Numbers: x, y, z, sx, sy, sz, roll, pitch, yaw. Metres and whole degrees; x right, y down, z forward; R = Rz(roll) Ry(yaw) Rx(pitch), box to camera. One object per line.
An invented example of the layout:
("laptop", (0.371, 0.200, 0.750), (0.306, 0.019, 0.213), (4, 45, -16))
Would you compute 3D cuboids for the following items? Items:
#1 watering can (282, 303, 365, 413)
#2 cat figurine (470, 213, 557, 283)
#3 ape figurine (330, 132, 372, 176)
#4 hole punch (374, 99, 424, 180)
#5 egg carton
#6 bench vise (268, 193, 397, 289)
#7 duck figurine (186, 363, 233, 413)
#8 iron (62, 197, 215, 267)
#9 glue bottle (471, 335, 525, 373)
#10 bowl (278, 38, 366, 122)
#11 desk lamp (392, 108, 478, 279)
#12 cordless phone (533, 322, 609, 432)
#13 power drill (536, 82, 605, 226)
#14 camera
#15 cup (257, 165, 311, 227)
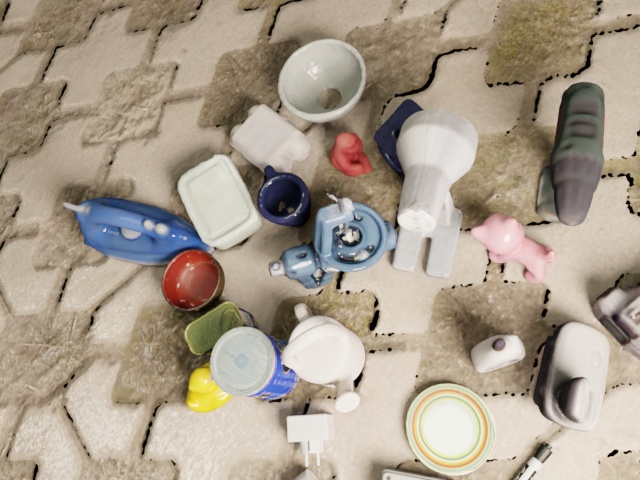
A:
("watering can", (0.007, 0.171, 0.861), (0.172, 0.194, 0.101), (36, 85, 22))
("cat figurine", (0.299, 0.004, 0.877), (0.127, 0.118, 0.067), (28, 82, 21))
("ape figurine", (0.051, -0.158, 1.008), (0.076, 0.092, 0.078), (11, 76, 18))
("hole punch", (0.153, -0.169, 0.985), (0.101, 0.091, 0.108), (-37, 67, 1))
("egg carton", (-0.093, -0.183, 1.067), (0.150, 0.069, 0.107), (40, 86, 22))
("bench vise", (0.015, 0.012, 0.895), (0.207, 0.220, 0.121), (-40, 67, 1))
("duck figurine", (-0.189, 0.239, 0.951), (0.077, 0.086, 0.104), (40, 86, 22))
("iron", (-0.332, -0.024, 1.042), (0.257, 0.142, 0.119), (10, 76, 18))
("glue bottle", (0.253, 0.156, 0.811), (0.078, 0.173, 0.037), (-19, 69, 9))
("bowl", (0.010, -0.284, 1.068), (0.167, 0.075, 0.167), (-4, 72, 14))
("desk lamp", (0.170, -0.065, 0.881), (0.117, 0.214, 0.203), (9, 76, 18))
("cordless phone", (0.350, 0.180, 0.771), (0.094, 0.185, 0.148), (9, 76, 18))
("power drill", (0.369, -0.101, 0.842), (0.075, 0.209, 0.230), (7, 75, 17))
("camera", (0.485, 0.101, 0.805), (0.137, 0.101, 0.143), (-40, 67, 0))
("cup", (-0.059, -0.070, 1.009), (0.091, 0.095, 0.117), (-30, 68, 4))
